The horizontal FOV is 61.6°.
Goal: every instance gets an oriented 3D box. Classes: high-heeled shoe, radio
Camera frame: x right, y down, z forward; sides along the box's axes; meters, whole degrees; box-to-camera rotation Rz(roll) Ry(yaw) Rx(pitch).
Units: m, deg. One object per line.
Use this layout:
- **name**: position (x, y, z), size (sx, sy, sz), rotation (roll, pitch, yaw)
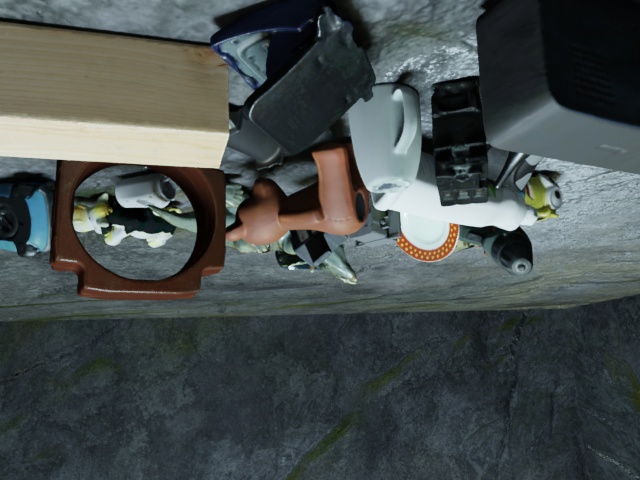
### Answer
- **high-heeled shoe**: position (0.260, -0.136, 0.684), size (0.086, 0.145, 0.249), rotation (30, -161, 7)
- **radio**: position (0.245, -0.138, 0.469), size (0.229, 0.131, 0.073), rotation (4, 164, -28)

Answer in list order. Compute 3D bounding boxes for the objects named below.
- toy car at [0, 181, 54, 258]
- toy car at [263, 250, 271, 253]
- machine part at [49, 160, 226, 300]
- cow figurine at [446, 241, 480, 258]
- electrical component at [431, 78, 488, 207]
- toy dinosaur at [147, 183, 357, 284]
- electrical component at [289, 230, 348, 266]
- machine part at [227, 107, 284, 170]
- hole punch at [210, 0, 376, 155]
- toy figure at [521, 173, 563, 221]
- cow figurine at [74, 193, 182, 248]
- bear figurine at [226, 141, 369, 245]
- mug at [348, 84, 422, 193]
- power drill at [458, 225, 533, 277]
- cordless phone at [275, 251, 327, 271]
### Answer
- **toy car**: position (-0.444, -0.034, 0.814), size (0.162, 0.109, 0.103), rotation (1, -174, 20)
- **toy car**: position (-0.161, -0.005, 1.085), size (0.089, 0.053, 0.202), rotation (-7, 167, 28)
- **machine part**: position (-0.225, -0.027, 0.674), size (0.201, 0.201, 0.087), rotation (4, 166, -28)
- **cow figurine**: position (0.274, -0.016, 1.079), size (0.127, 0.085, 0.195), rotation (0, 168, -36)
- **electrical component**: position (0.163, -0.104, 0.624), size (0.058, 0.115, 0.134), rotation (-3, 167, 16)
- **toy dinosaur**: position (-0.102, -0.022, 0.917), size (0.405, 0.131, 0.192), rotation (13, 163, -27)
- **electrical component**: position (-0.002, -0.002, 0.781), size (0.075, 0.119, 0.047), rotation (-42, 131, 9)
- **machine part**: position (-0.101, -0.124, 0.651), size (0.084, 0.039, 0.138), rotation (-23, 155, 34)
- **hole punch**: position (-0.022, -0.155, 0.481), size (0.116, 0.092, 0.142), rotation (-37, 155, 9)
- **toy figure**: position (0.307, -0.070, 0.869), size (0.180, 0.082, 0.089), rotation (-3, 179, -21)
- **cow figurine**: position (-0.320, -0.035, 0.893), size (0.167, 0.068, 0.098), rotation (6, 158, -42)
- **bear figurine**: position (-0.035, -0.059, 0.723), size (0.196, 0.131, 0.120), rotation (0, -169, 27)
- **mug**: position (0.081, -0.111, 0.595), size (0.081, 0.107, 0.109), rotation (1, 168, -22)
- **power drill**: position (0.245, -0.012, 0.891), size (0.207, 0.085, 0.232), rotation (11, -163, 16)
- **cordless phone**: position (-0.035, 0.036, 1.218), size (0.147, 0.088, 0.184), rotation (0, 170, -14)
